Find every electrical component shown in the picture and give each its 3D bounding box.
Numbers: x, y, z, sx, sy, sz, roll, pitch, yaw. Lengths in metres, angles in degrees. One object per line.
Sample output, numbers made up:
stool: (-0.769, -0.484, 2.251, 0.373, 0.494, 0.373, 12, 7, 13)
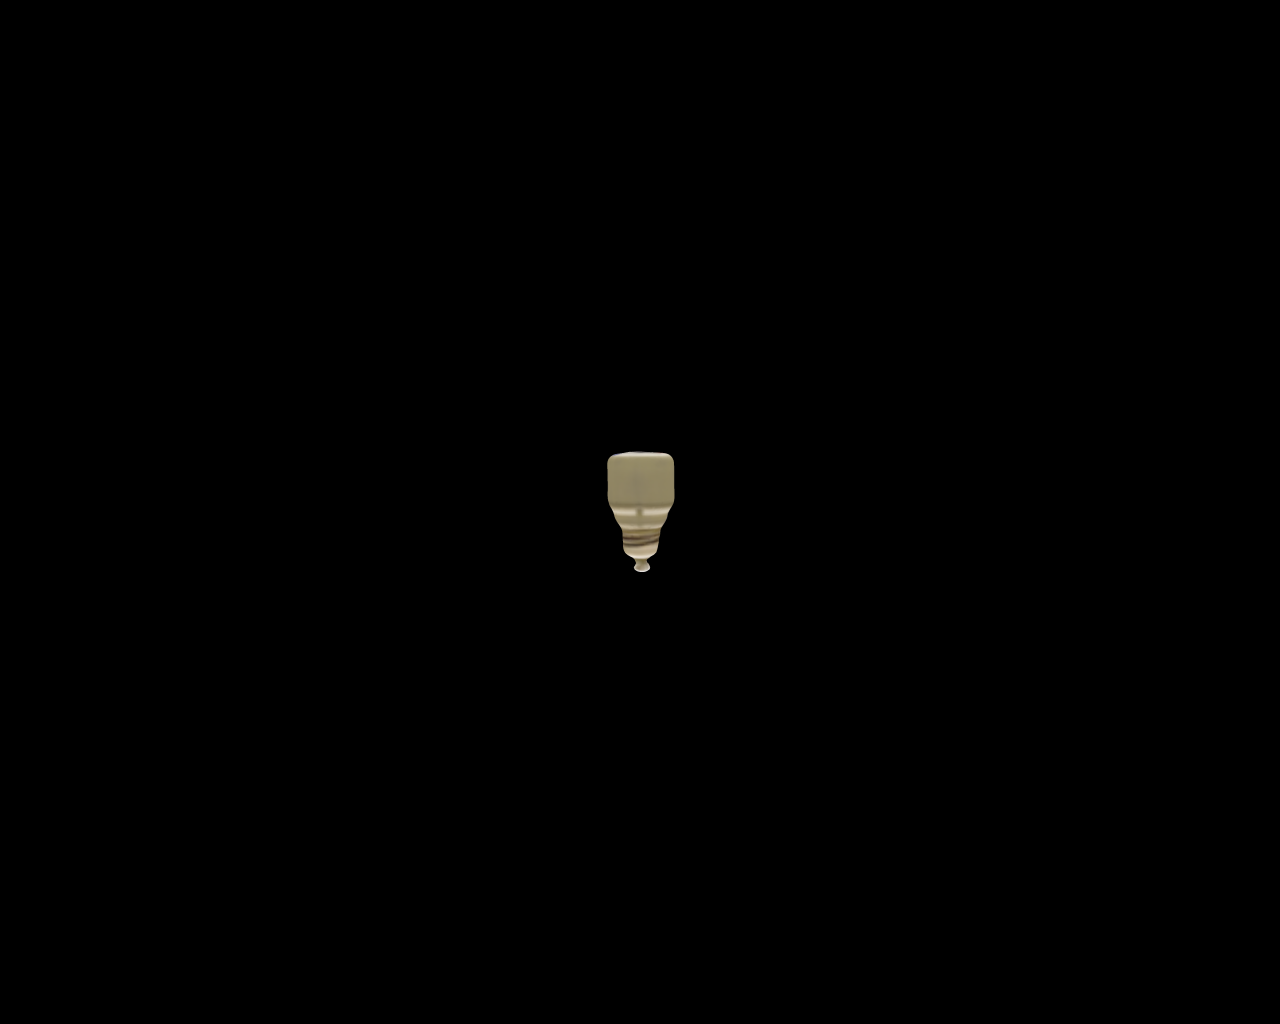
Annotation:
electrical component: (0.001, -0.003, 0.650, 0.040, 0.078, 0.040, 0, 5, 0)
